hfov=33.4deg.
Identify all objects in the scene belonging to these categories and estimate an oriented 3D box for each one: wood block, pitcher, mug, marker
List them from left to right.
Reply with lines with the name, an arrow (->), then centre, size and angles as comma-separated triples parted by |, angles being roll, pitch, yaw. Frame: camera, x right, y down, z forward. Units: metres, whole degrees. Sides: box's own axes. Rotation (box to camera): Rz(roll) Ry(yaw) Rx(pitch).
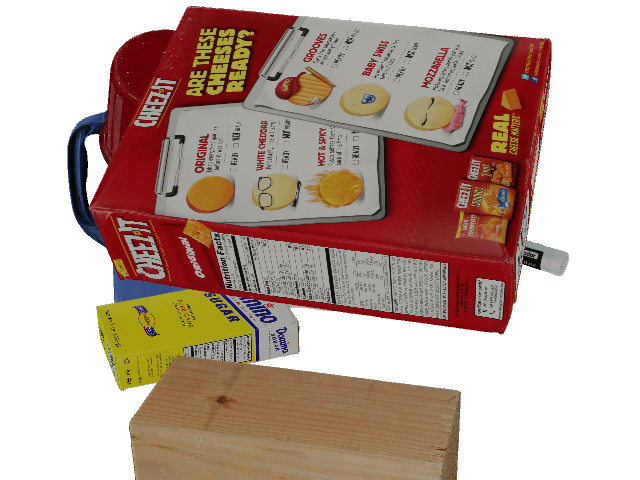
pitcher -> -0.184, -0.030, 1.182 | 0.149, 0.243, 0.144 | 26, 32, 35
mug -> -0.101, -0.088, 0.761 | 0.093, 0.117, 0.082 | -42, -17, -32
wood block -> -0.014, 0.148, 0.728 | 0.206, 0.090, 0.090 | 6, 27, 14
marker -> 0.132, 0.001, 0.825 | 0.121, 0.020, 0.020 | 19, 9, 29

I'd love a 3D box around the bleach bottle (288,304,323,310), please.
bleach bottle -> 0.039, 0.039, 1.121 | 0.250, 0.068, 0.103 | -6, 30, -14

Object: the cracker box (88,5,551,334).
cracker box -> 0.008, -0.043, 0.579 | 0.214, 0.164, 0.072 | 7, -39, 13

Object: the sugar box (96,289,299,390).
sugar box -> -0.117, 0.084, 1.019 | 0.176, 0.048, 0.093 | -13, 33, -17
